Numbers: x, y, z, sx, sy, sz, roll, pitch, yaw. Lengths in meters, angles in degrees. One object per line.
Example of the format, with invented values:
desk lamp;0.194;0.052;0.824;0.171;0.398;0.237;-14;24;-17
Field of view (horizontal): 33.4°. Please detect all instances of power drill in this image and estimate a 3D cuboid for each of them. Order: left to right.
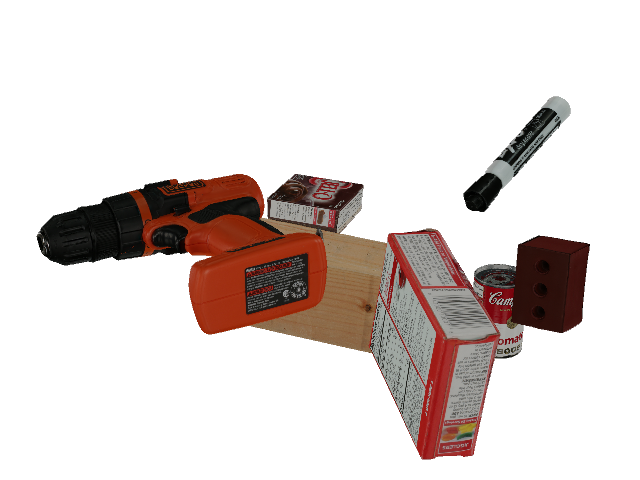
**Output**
power drill;-0.096;0.004;0.786;0.184;0.057;0.188;-16;28;-27

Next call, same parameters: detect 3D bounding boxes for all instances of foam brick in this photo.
foam brick;0.212;0.040;0.987;0.053;0.078;0.051;11;17;32

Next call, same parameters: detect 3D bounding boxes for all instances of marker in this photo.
marker;0.137;-0.060;0.747;0.020;0.020;0.121;0;38;51

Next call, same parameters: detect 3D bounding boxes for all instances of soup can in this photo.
soup can;0.225;0.090;1.349;0.068;0.102;0.068;1;22;0

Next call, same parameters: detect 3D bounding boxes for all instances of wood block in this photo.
wood block;0.007;0.047;1.094;0.206;0.091;0.090;12;22;11

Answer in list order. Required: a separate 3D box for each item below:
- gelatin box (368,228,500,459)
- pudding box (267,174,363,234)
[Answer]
gelatin box;0.053;0.048;0.513;0.030;0.073;0.089;-3;33;-14
pudding box;-0.005;-0.044;1.281;0.090;0.039;0.113;9;23;15
